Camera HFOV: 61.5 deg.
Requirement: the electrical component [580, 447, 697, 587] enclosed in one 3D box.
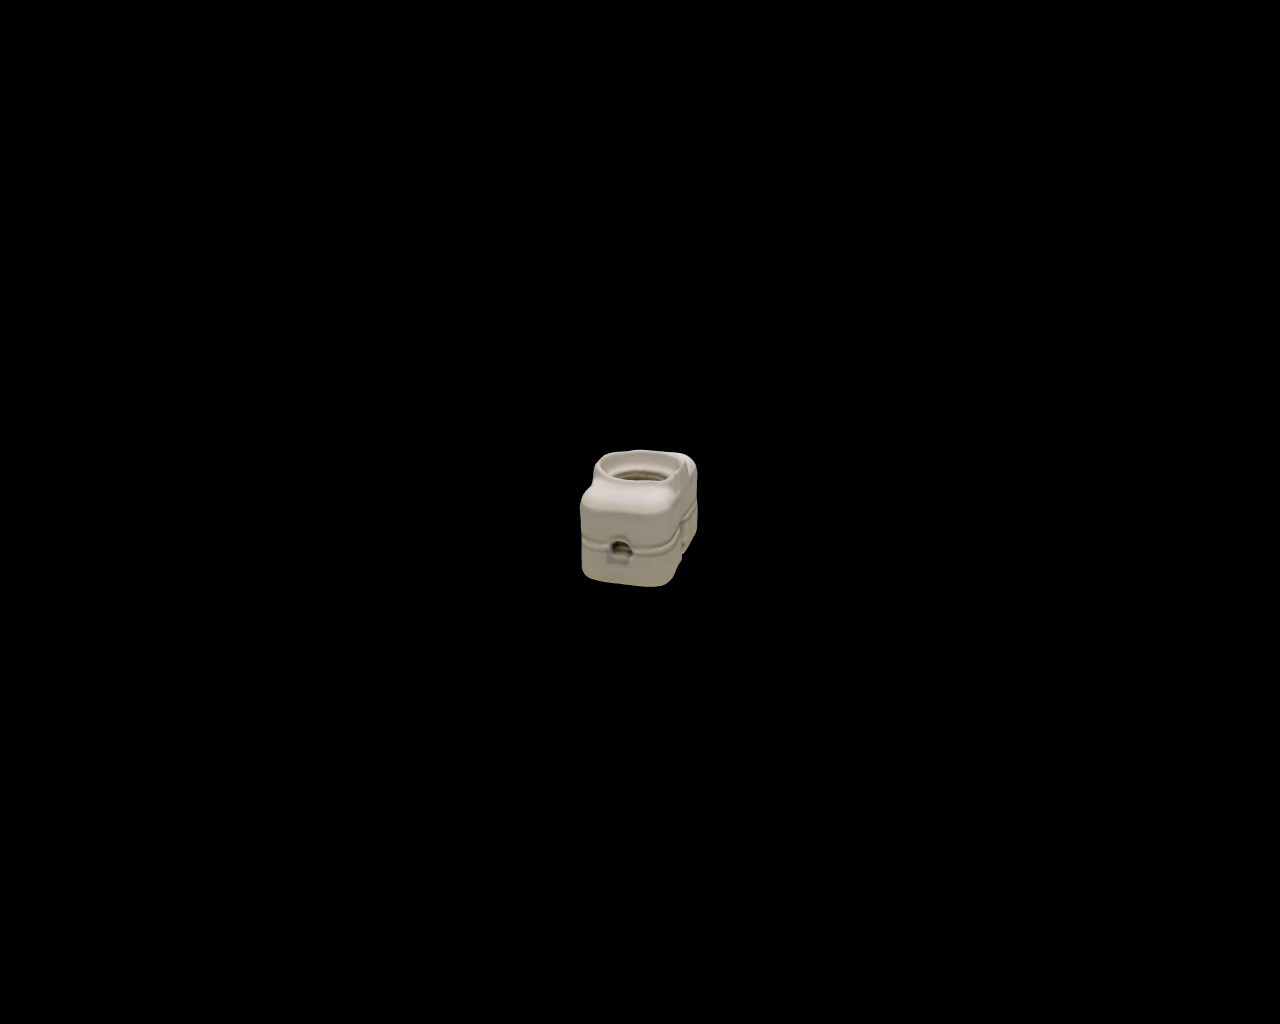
[{"bbox_3d":[0.001,-0.003,0.650,0.054,0.059,0.095,6,23,14],"label":"electrical component"}]
